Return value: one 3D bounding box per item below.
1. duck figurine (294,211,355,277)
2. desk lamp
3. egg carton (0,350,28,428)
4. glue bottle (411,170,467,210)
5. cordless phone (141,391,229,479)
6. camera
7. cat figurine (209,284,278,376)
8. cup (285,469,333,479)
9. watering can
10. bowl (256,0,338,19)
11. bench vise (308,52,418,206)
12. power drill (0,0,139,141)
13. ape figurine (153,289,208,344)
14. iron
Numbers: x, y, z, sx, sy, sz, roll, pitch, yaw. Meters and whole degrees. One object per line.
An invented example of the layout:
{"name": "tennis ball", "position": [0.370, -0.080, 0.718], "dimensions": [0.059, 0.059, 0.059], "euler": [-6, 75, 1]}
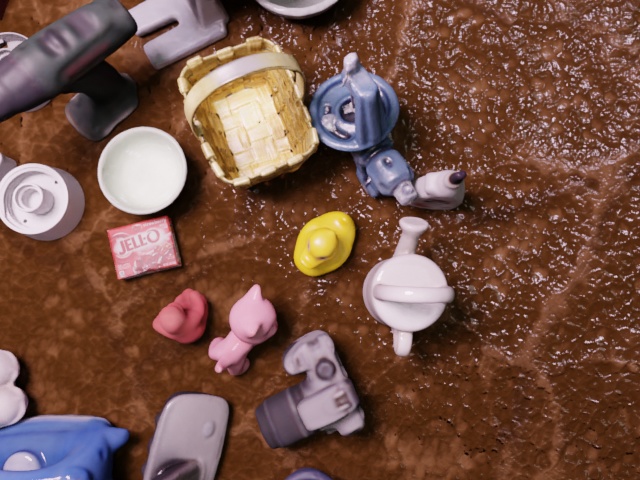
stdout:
{"name": "duck figurine", "position": [0.007, 0.003, 0.798], "dimensions": [0.077, 0.086, 0.104], "euler": [42, 85, 2]}
{"name": "desk lamp", "position": [-0.174, -0.346, 0.759], "dimensions": [0.203, 0.213, 0.118], "euler": [-30, 86, -4]}
{"name": "egg carton", "position": [-0.477, 0.212, 0.775], "dimensions": [0.150, 0.069, 0.107], "euler": [-17, 86, -3]}
{"name": "glue bottle", "position": [0.165, -0.071, 0.765], "dimensions": [0.078, 0.173, 0.037], "euler": [2, 85, -1]}
{"name": "cordless phone", "position": [-0.179, 0.273, 0.720], "dimensions": [0.094, 0.185, 0.148], "euler": [10, 85, 0]}
{"name": "camera", "position": [-0.022, 0.212, 0.772], "dimensions": [0.137, 0.101, 0.143], "euler": [-25, 86, -3]}
{"name": "cat figurine", "position": [-0.101, 0.125, 0.769], "dimensions": [0.067, 0.117, 0.128], "euler": [35, 85, 2]}
{"name": "cup", "position": [-0.002, 0.343, 0.764], "dimensions": [0.117, 0.095, 0.092], "euler": [1, 85, -1]}
{"name": "watering can", "position": [0.112, 0.060, 0.742], "dimensions": [0.101, 0.194, 0.173], "euler": [-17, 86, -3]}
{"name": "bowl", "position": [-0.034, -0.392, 0.837], "dimensions": [0.167, 0.074, 0.167], "euler": [0, 85, -2]}
{"name": "bench vise", "position": [0.073, -0.151, 0.746], "dimensions": [0.207, 0.219, 0.121], "euler": [40, 85, 2]}
{"name": "power drill", "position": [-0.322, -0.203, 0.745], "dimensions": [0.075, 0.208, 0.230], "euler": [44, 85, 3]}
{"name": "ape figurine", "position": [-0.192, 0.106, 0.781], "dimensions": [0.078, 0.092, 0.076], "euler": [-15, 85, -3]}
{"name": "iron", "position": [-0.387, 0.297, 0.734], "dimensions": [0.258, 0.141, 0.119], "euler": [1, 85, -1]}
